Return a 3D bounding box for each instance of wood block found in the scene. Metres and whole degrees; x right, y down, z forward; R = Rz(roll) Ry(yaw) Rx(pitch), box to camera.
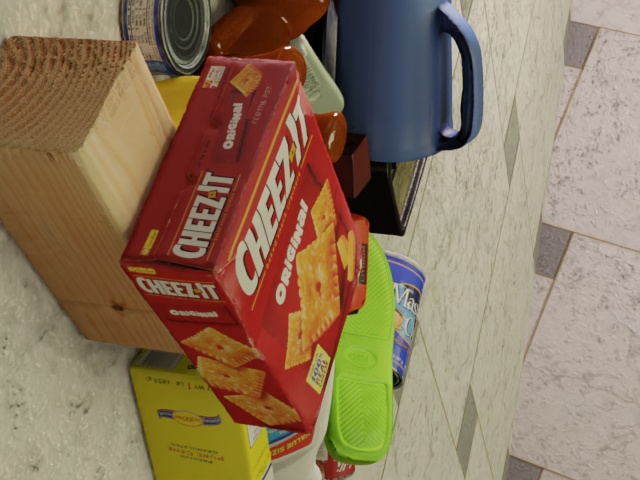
[{"bbox_3d":[-0.136,-0.022,0.678,0.206,0.091,0.090,71,31,-50],"label":"wood block"}]

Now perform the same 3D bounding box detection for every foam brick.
[{"bbox_3d":[0.007,-0.079,1.096,0.053,0.078,0.051,-54,146,-56],"label":"foam brick"}]

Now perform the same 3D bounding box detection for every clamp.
[{"bbox_3d":[-0.004,-0.254,1.079,0.120,0.039,0.171,85,17,-60],"label":"clamp"}]

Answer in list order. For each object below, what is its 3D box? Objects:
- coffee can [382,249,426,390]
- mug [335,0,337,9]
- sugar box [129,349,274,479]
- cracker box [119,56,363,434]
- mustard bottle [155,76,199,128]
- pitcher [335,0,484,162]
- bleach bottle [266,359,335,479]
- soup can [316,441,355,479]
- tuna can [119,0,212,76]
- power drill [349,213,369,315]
[{"bbox_3d":[0.063,0.094,1.263,0.102,0.103,0.140,63,37,-57],"label":"coffee can"},{"bbox_3d":[0.067,-0.297,1.204,0.093,0.082,0.117,40,58,-67],"label":"mug"},{"bbox_3d":[-0.090,0.165,0.856,0.048,0.093,0.176,-55,145,-54],"label":"sugar box"},{"bbox_3d":[-0.038,0.010,0.716,0.213,0.072,0.164,68,33,-52],"label":"cracker box"},{"bbox_3d":[-0.070,-0.054,0.849,0.191,0.096,0.058,61,38,-58],"label":"mustard bottle"},{"bbox_3d":[0.086,-0.209,1.104,0.145,0.149,0.243,-101,-172,-57],"label":"pitcher"},{"bbox_3d":[-0.029,0.129,0.911,0.068,0.102,0.251,-139,-137,-65],"label":"bleach bottle"},{"bbox_3d":[0.006,0.208,1.184,0.068,0.069,0.102,-30,123,-67],"label":"soup can"},{"bbox_3d":[-0.113,-0.165,0.792,0.086,0.034,0.086,6,90,-71],"label":"tuna can"},{"bbox_3d":[-0.007,0.001,1.020,0.187,0.057,0.184,13,82,-68],"label":"power drill"}]
